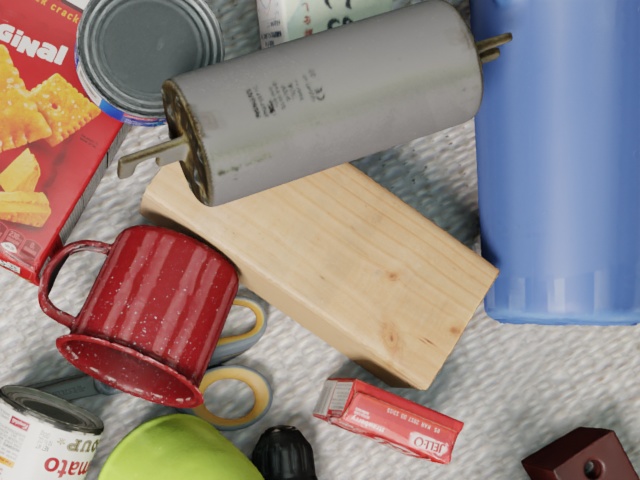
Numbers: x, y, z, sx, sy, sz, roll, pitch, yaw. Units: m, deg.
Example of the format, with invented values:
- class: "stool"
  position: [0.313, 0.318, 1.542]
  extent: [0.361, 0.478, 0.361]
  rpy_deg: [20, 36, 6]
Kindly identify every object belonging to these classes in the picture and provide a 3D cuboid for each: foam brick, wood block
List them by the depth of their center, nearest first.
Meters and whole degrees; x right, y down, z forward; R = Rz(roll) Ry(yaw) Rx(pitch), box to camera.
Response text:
- class: "wood block"
  position: [-0.004, 0.000, 0.677]
  extent: [0.206, 0.091, 0.090]
  rpy_deg: [35, 77, -5]
- class: "foam brick"
  position: [0.183, 0.171, 0.713]
  extent: [0.053, 0.051, 0.078]
  rpy_deg: [-29, 89, -14]

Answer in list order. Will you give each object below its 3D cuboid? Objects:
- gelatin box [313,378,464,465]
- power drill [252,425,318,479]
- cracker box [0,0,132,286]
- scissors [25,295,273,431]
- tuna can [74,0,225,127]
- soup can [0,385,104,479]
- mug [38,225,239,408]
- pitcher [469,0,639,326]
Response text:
- class: "gelatin box"
  position: [0.041, 0.114, 0.673]
  extent: [0.073, 0.089, 0.030]
  rpy_deg: [24, 79, -8]
- class: "power drill"
  position: [0.040, 0.196, 0.632]
  extent: [0.188, 0.057, 0.184]
  rpy_deg: [-13, 76, 32]
- class: "cracker box"
  position: [-0.195, -0.103, 0.662]
  extent: [0.164, 0.072, 0.213]
  rpy_deg: [29, 78, -7]
- class: "scissors"
  position: [-0.117, 0.103, 0.680]
  extent: [0.201, 0.016, 0.096]
  rpy_deg: [-27, 87, -13]
- class: "tuna can"
  position: [-0.101, -0.111, 0.630]
  extent: [0.086, 0.034, 0.086]
  rpy_deg: [2, 84, -16]
- class: "soup can"
  position: [-0.177, 0.145, 0.630]
  extent: [0.068, 0.068, 0.102]
  rpy_deg: [23, 88, -8]
- class: "mug"
  position: [-0.110, 0.040, 0.639]
  extent: [0.117, 0.093, 0.081]
  rpy_deg: [24, 65, -6]
- class: "pitcher"
  position: [0.171, -0.065, 0.710]
  extent: [0.149, 0.145, 0.243]
  rpy_deg: [1, 87, 1]
